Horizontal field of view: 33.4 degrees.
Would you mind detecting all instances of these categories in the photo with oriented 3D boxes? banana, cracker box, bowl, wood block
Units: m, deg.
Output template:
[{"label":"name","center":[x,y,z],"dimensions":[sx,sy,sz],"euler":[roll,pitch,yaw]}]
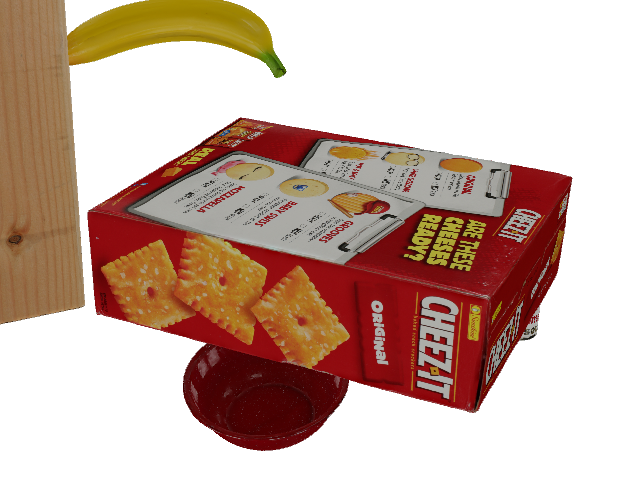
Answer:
[{"label":"banana","center":[-0.127,-0.179,0.921],"dimensions":[0.197,0.069,0.037],"euler":[2,-33,-3]},{"label":"cracker box","center":[0.010,0.003,0.578],"dimensions":[0.214,0.072,0.164],"euler":[13,28,22]},{"label":"bowl","center":[-0.051,0.152,1.043],"dimensions":[0.162,0.055,0.162],"euler":[-3,37,2]},{"label":"wood block","center":[-0.195,-0.063,0.605],"dimensions":[0.090,0.206,0.090],"euler":[-11,27,-27]}]

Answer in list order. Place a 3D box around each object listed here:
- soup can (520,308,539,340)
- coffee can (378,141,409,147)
[{"label":"soup can","center":[0.227,0.060,1.263],"dimensions":[0.068,0.102,0.068],"euler":[3,16,-1]},{"label":"coffee can","center":[0.039,-0.024,1.065],"dimensions":[0.103,0.140,0.103],"euler":[2,13,-1]}]
